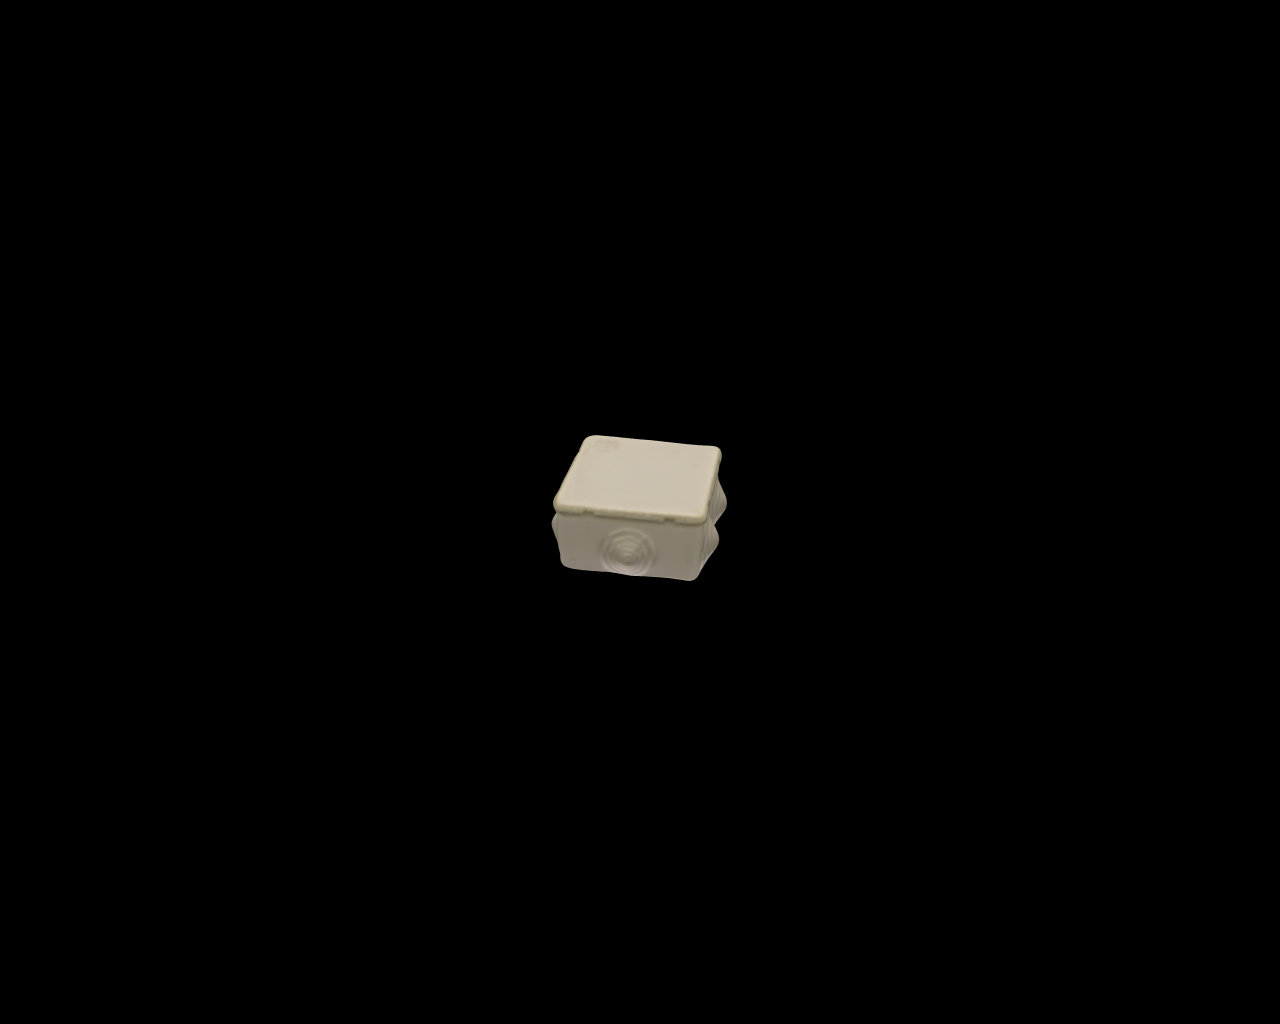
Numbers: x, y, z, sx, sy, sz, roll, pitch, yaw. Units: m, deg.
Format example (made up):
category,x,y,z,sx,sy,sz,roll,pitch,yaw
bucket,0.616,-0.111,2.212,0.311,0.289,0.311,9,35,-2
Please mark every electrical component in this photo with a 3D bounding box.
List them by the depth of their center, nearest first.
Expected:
category,x,y,z,sx,sy,sz,roll,pitch,yaw
electrical component,0.001,-0.003,0.650,0.100,0.048,0.100,6,33,9
